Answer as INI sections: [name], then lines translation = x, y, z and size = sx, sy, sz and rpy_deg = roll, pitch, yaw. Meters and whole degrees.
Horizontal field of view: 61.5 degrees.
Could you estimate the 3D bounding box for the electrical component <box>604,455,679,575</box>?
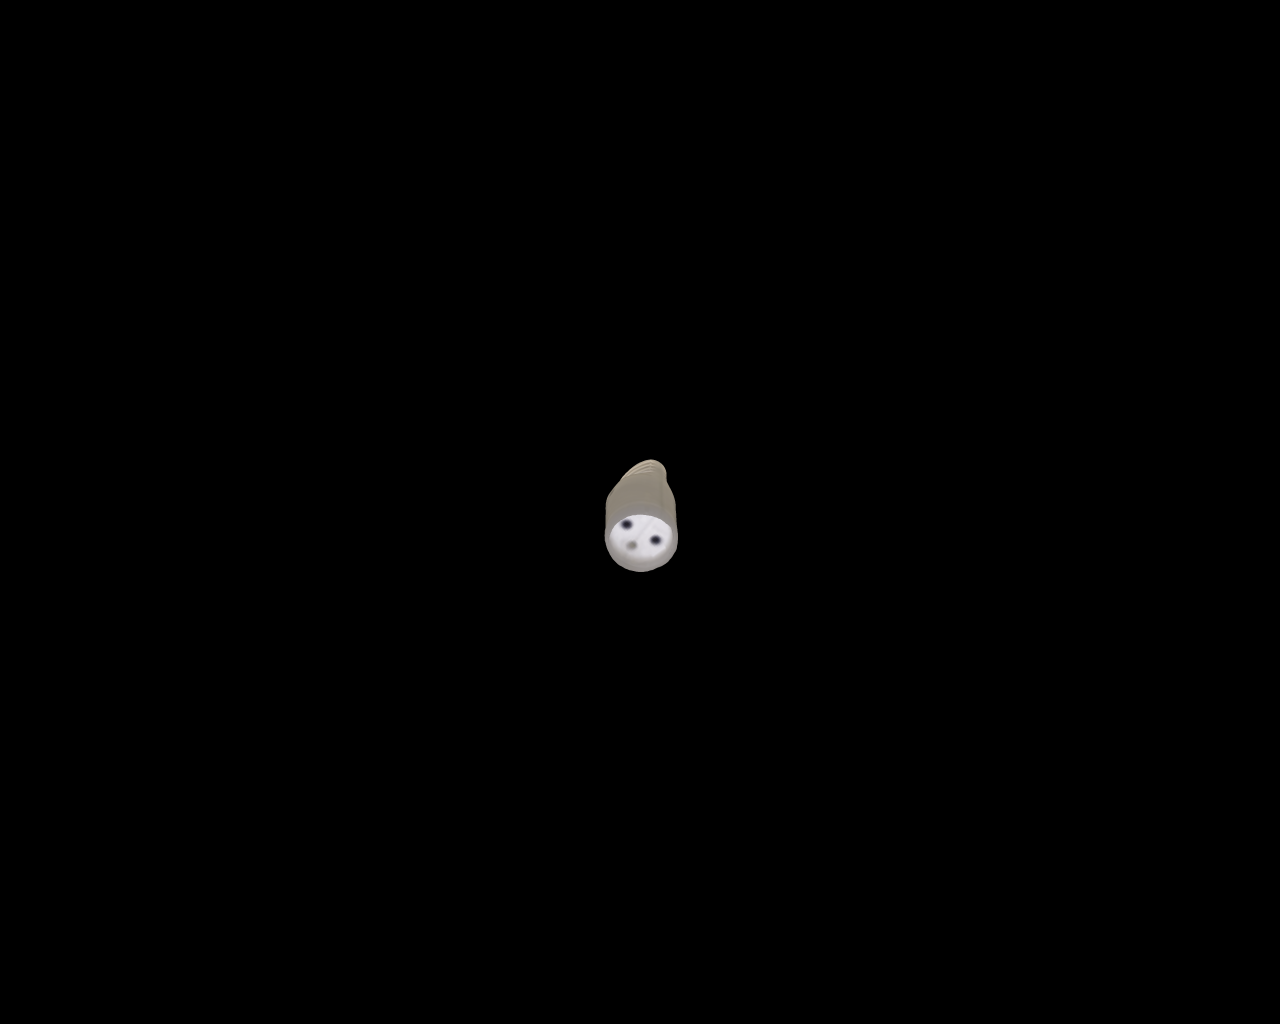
[electrical component]
translation = 0.001, -0.003, 0.650
size = 0.043, 0.043, 0.081
rpy_deg = 0, 31, 0
